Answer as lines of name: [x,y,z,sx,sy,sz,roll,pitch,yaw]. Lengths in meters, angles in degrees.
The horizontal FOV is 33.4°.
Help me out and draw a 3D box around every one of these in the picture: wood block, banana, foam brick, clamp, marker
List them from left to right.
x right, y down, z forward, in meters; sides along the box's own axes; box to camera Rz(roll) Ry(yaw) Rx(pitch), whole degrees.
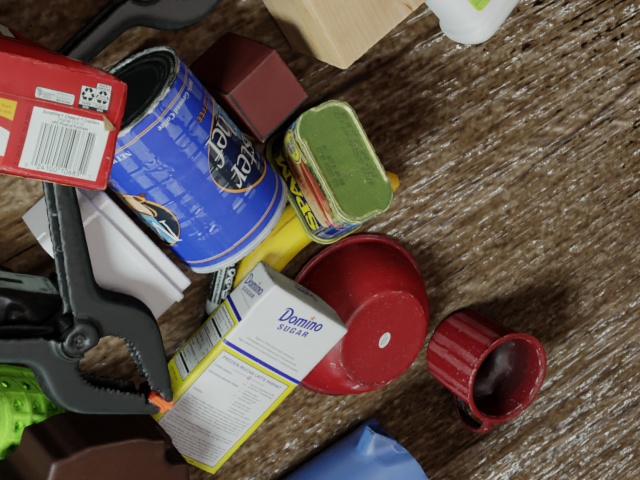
clamp: [-0.171,0.054,0.744,0.209,0.036,0.164,38,90,-37]
clamp: [-0.136,-0.193,0.757,0.171,0.039,0.120,-24,125,-18]
marker: [-0.080,0.033,0.876,0.020,0.020,0.121,-3,124,-30]
foam brick: [-0.056,-0.117,0.812,0.051,0.078,0.053,-46,127,-9]
wood block: [-0.018,-0.240,0.779,0.090,0.090,0.206,-42,125,-11]
banana: [-0.014,-0.005,0.910,0.197,0.037,0.069,-43,147,-8]

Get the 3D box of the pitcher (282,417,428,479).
pitcher: [-0.010,0.285,0.971,0.242,0.145,0.149,-29,81,-15]

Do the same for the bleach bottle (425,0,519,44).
bleach bottle: [0.068,-0.270,0.837,0.250,0.068,0.102,38,86,-33]

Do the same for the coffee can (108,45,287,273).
coffee can: [-0.104,-0.058,0.790,0.102,0.103,0.140,-46,125,-8]

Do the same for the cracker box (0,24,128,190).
cracker box: [-0.229,-0.099,0.630,0.163,0.214,0.072,10,102,-34]

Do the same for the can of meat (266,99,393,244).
can of meat: [0.008,-0.054,0.847,0.057,0.084,0.102,-28,90,-19]

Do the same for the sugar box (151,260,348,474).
sugar box: [-0.070,0.108,0.891,0.176,0.048,0.093,-48,127,8]

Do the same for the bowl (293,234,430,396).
bowl: [0.043,0.079,0.963,0.161,0.055,0.162,-12,115,-27]

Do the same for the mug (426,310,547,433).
mug: [0.155,0.129,1.033,0.093,0.082,0.117,-6,111,-29]
